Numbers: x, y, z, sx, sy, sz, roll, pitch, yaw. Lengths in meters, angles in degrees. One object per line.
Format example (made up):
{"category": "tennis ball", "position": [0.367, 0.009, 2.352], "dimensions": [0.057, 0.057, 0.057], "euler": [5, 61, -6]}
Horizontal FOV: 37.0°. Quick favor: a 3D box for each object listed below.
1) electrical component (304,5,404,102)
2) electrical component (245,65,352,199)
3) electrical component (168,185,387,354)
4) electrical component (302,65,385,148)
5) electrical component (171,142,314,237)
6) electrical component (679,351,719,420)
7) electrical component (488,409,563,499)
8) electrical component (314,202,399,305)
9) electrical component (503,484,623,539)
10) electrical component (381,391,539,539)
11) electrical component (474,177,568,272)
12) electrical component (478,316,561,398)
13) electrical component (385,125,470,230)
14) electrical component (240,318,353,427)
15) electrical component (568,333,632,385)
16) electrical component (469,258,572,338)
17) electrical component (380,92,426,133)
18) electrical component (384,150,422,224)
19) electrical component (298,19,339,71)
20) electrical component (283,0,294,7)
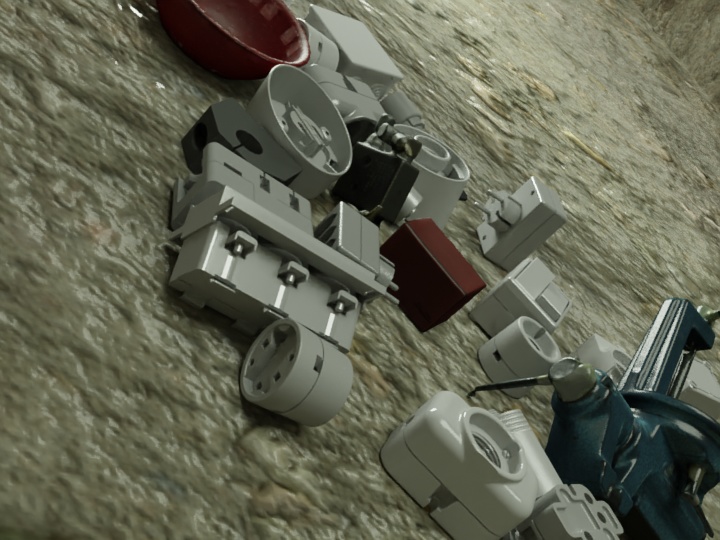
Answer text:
{"category": "electrical component", "position": [-0.016, -0.215, 1.098], "dimensions": [0.100, 0.048, 0.099], "euler": [3, 47, -52]}
{"category": "electrical component", "position": [-0.052, -0.109, 0.873], "dimensions": [0.099, 0.064, 0.099], "euler": [36, 26, -21]}
{"category": "electrical component", "position": [-0.056, 0.007, 0.689], "dimensions": [0.121, 0.079, 0.063], "euler": [31, 58, -28]}
{"category": "electrical component", "position": [-0.020, -0.139, 0.977], "dimensions": [0.095, 0.054, 0.059], "euler": [10, 43, -51]}
{"category": "electrical component", "position": [-0.080, -0.035, 0.739], "dimensions": [0.089, 0.050, 0.055], "euler": [32, 29, -28]}
{"category": "electrical component", "position": [0.321, 0.122, 1.097], "dimensions": [0.096, 0.061, 0.061], "euler": [24, 33, -37]}
{"category": "electrical component", "position": [0.112, 0.137, 0.783], "dimensions": [0.043, 0.043, 0.081], "euler": [15, 39, -47]}
{"category": "electrical component", "position": [0.000, 0.000, 0.811], "dimensions": [0.077, 0.047, 0.065], "euler": [35, 27, -21]}
{"category": "electrical component", "position": [0.135, 0.184, 0.732], "dimensions": [0.078, 0.057, 0.058], "euler": [13, 41, -49]}
{"category": "electrical component", "position": [0.070, 0.130, 0.710], "dimensions": [0.095, 0.059, 0.053], "euler": [45, 25, -1]}
{"category": "electrical component", "position": [0.147, -0.054, 1.069], "dimensions": [0.076, 0.083, 0.047], "euler": [31, 29, -28]}
{"category": "electrical component", "position": [0.136, 0.072, 0.908], "dimensions": [0.055, 0.047, 0.055], "euler": [35, 28, -21]}
{"category": "electrical component", "position": [0.055, -0.091, 1.027], "dimensions": [0.099, 0.064, 0.099], "euler": [25, 27, -14]}
{"category": "electrical component", "position": [-0.037, 0.064, 0.655], "dimensions": [0.047, 0.055, 0.055], "euler": [33, 28, -33]}
{"category": "electrical component", "position": [0.226, 0.108, 0.981], "dimensions": [0.050, 0.056, 0.089], "euler": [32, 29, -26]}
{"category": "electrical component", "position": [0.151, 0.031, 0.976], "dimensions": [0.061, 0.061, 0.096], "euler": [47, 26, 4]}
{"category": "electrical component", "position": [0.047, -0.147, 1.105], "dimensions": [0.078, 0.040, 0.040], "euler": [54, 27, 18]}
{"category": "electrical component", "position": [0.024, -0.074, 0.965], "dimensions": [0.065, 0.044, 0.044], "euler": [47, 25, -9]}
{"category": "electrical component", "position": [-0.053, -0.204, 1.025], "dimensions": [0.047, 0.055, 0.055], "euler": [21, 35, -48]}
{"category": "electrical component", "position": [-0.117, -0.287, 1.056], "dimensions": [0.099, 0.048, 0.100], "euler": [50, 26, 9]}
